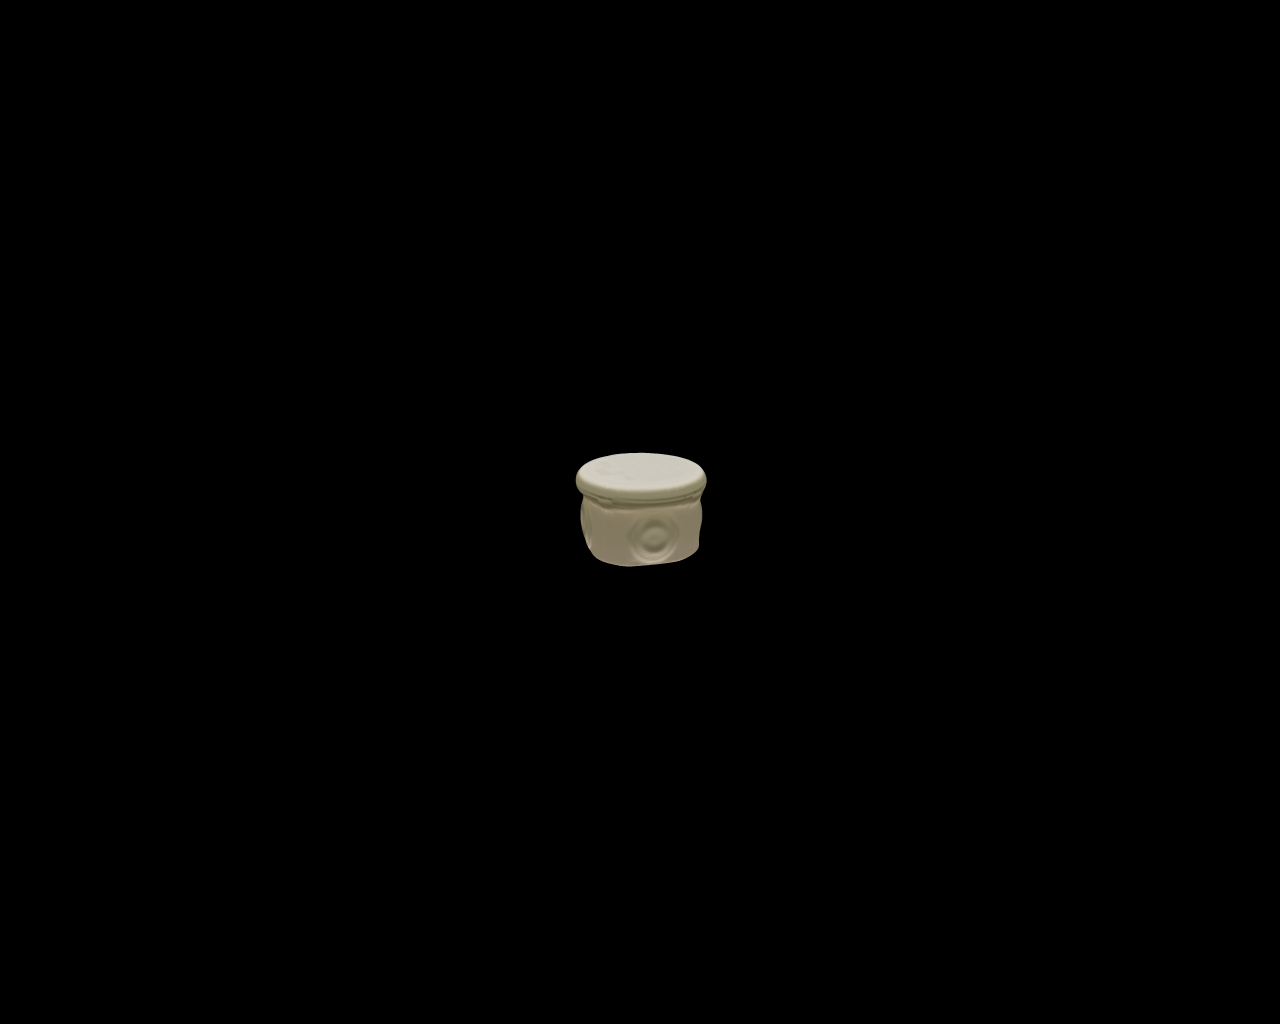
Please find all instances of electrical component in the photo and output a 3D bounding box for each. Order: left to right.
[{"bbox_3d":[0.001,-0.003,0.650,0.080,0.051,0.080,0,19,0],"label":"electrical component"}]
